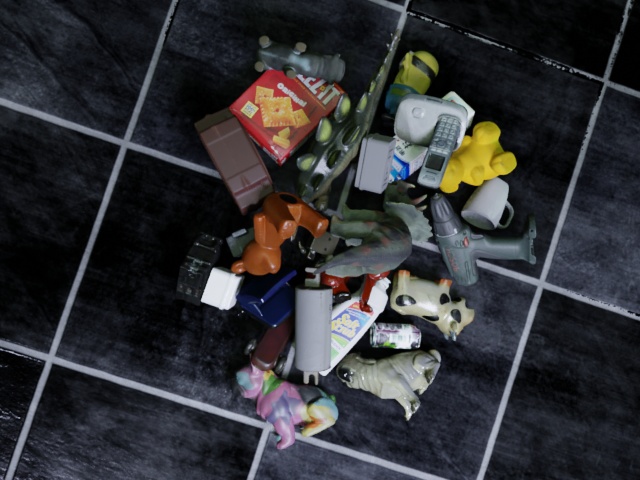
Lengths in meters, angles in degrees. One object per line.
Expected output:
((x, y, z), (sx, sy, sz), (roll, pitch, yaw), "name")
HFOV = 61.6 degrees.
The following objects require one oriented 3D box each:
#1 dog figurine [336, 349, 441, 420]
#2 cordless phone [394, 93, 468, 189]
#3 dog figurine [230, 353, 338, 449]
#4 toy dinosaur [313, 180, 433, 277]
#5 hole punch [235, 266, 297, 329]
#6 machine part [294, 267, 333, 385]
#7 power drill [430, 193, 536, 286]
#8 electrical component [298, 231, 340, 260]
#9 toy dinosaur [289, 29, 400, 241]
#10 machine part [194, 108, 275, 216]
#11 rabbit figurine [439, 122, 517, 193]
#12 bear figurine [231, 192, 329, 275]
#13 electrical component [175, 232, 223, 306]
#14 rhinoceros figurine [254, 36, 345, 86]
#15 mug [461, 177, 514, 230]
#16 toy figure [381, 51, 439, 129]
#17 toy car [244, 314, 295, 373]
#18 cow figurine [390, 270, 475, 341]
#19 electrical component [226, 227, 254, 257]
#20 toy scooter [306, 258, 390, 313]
((0.151, 0.276, 1.183), (0.191, 0.121, 0.172), (31, 53, 15), "dog figurine")
((0.211, -0.198, 1.099), (0.147, 0.088, 0.184), (18, 78, 16), "cordless phone")
((-0.083, 0.321, 1.157), (0.192, 0.108, 0.219), (-25, 88, -3), "dog figurine")
((0.123, 0.000, 1.082), (0.192, 0.405, 0.131), (1, 116, 15), "toy dinosaur")
((-0.109, 0.106, 1.127), (0.116, 0.092, 0.142), (23, 53, 36), "hole punch")
((-0.013, 0.177, 1.097), (0.079, 0.079, 0.243), (2, 95, -4), "machine part")
((0.350, -0.007, 1.141), (0.207, 0.086, 0.231), (-8, 120, 14), "power drill")
((-0.002, -0.002, 1.199), (0.078, 0.045, 0.102), (17, 90, -31), "electrical component")
((0.043, -0.209, 1.123), (0.105, 0.198, 0.471), (27, 89, 3), "toy dinosaur")
((-0.171, -0.158, 1.110), (0.087, 0.201, 0.201), (-28, 90, -6), "machine part")
((0.304, -0.165, 1.163), (0.173, 0.162, 0.122), (-27, 93, -26), "rabbit figurine")
((-0.089, 0.009, 1.058), (0.120, 0.132, 0.195), (1, 123, -43), "bear figurine")
((-0.256, 0.068, 1.135), (0.058, 0.134, 0.115), (21, 45, -1), "electrical component")
((-0.044, -0.363, 1.105), (0.190, 0.112, 0.073), (14, 102, 9), "rhinoceros figurine")
((0.388, -0.082, 1.206), (0.110, 0.081, 0.107), (28, 80, 1), "mug")
((0.199, -0.334, 1.199), (0.089, 0.082, 0.180), (23, 84, -11), "toy figure")
((-0.085, 0.193, 1.149), (0.089, 0.053, 0.202), (27, 48, 4), "toy car")
((0.250, 0.146, 1.190), (0.195, 0.085, 0.127), (14, 82, -6), "cow figurine")
((-0.159, 0.003, 1.150), (0.075, 0.119, 0.047), (-23, 90, -6), "electrical component")
((0.060, 0.099, 1.147), (0.184, 0.075, 0.135), (-8, 54, 10), "toy scooter")
